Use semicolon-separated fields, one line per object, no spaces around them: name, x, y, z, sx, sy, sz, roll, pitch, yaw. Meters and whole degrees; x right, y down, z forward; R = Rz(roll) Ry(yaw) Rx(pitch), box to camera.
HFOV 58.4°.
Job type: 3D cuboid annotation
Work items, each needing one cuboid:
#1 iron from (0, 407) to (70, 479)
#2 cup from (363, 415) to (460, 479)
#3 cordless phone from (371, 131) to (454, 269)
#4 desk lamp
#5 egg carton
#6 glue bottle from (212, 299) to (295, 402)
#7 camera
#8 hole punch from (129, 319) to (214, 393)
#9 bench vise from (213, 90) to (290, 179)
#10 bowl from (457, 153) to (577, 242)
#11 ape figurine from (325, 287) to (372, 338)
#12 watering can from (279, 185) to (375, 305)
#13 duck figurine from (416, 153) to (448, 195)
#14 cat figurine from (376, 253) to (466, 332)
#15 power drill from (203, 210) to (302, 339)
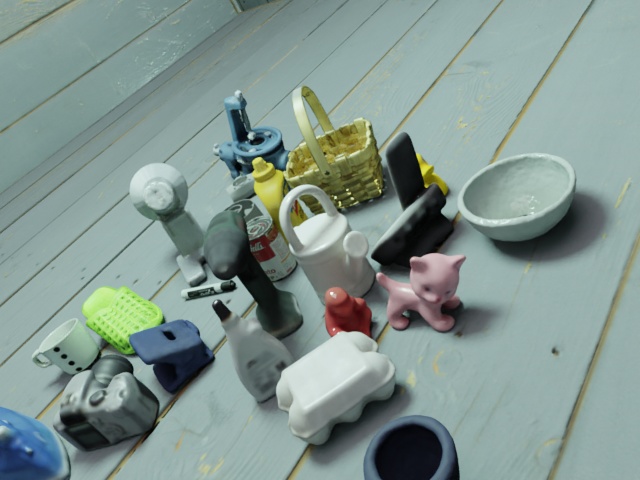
iron;-0.505;0.308;0.898;0.257;0.142;0.119;-2;41;37
cup;0.091;0.243;0.557;0.118;0.095;0.091;-40;33;-16
cordless phone;0.119;-0.060;0.881;0.093;0.185;0.148;10;49;46
desk lamp;-0.291;-0.046;1.163;0.118;0.214;0.202;-35;32;-8
egg carton;0.019;0.184;0.724;0.150;0.070;0.107;-34;32;-7
glue bottle;-0.096;0.142;0.776;0.078;0.173;0.037;-34;32;-7
camera;-0.333;0.238;0.899;0.143;0.101;0.136;-20;33;15
hole punch;-0.242;0.172;0.930;0.101;0.091;0.108;-40;33;-17
bench vise;-0.187;-0.235;1.343;0.207;0.220;0.121;-15;34;22
bowl;0.291;-0.050;0.835;0.167;0.075;0.167;-20;33;14
ape figurine;0.034;0.105;0.802;0.078;0.092;0.075;-44;34;-22
watering can;0.009;0.002;0.872;0.172;0.194;0.101;-4;40;35
duck figurine;0.169;-0.115;1.015;0.078;0.086;0.104;-42;34;-20
cat figurine;0.135;0.059;0.762;0.127;0.118;0.067;-5;39;34
power drill;-0.108;0.054;0.878;0.075;0.209;0.229;-29;32;1
